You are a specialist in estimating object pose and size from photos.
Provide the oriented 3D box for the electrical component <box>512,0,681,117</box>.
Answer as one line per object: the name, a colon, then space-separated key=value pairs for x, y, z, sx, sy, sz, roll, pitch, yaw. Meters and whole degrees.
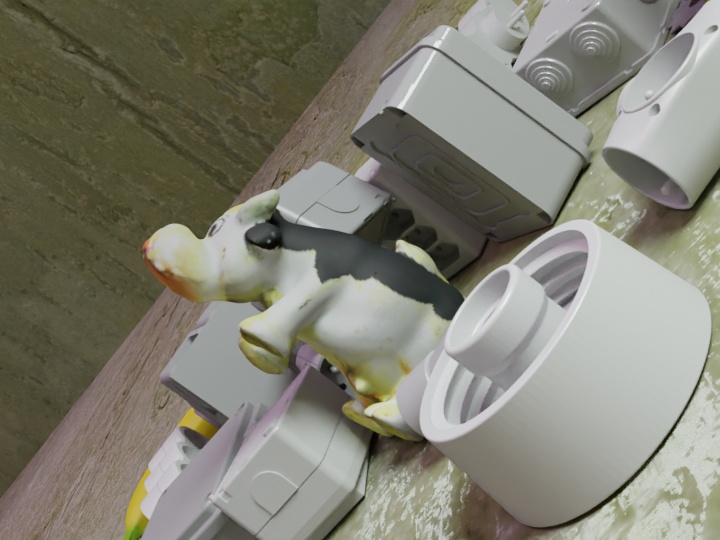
electrical component: x=0.144 y=-0.149 z=0.654 sx=0.100 sy=0.048 sz=0.099 roll=-35 pitch=22 yaw=52

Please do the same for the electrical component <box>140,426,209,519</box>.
electrical component: x=-0.142 y=0.175 z=0.817 sx=0.073 sy=0.052 sz=0.138 roll=-53 pitch=11 yaw=2

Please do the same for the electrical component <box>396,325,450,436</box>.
electrical component: x=0.046 y=0.047 z=0.483 sx=0.065 sy=0.044 sz=0.044 roll=-50 pitch=11 yaw=39

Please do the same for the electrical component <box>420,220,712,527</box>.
electrical component: x=0.066 y=0.031 z=0.393 sx=0.108 sy=0.060 sz=0.108 roll=-51 pitch=11 yaw=14

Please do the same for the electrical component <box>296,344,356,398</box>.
electrical component: x=-0.014 y=0.061 z=0.670 sx=0.043 sy=0.043 sz=0.081 roll=-55 pitch=11 yaw=-7

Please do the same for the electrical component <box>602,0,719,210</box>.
electrical component: x=0.135 y=-0.069 z=0.461 sx=0.077 sy=0.044 sz=0.079 roll=-54 pitch=12 yaw=-5

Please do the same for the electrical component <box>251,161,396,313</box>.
electrical component: x=-0.027 y=-0.007 z=0.640 sx=0.062 sy=0.061 sz=0.096 roll=-44 pitch=-24 yaw=-46

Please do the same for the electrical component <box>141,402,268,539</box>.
electrical component: x=-0.084 y=0.152 z=0.644 sx=0.108 sy=0.056 sz=0.108 roll=-48 pitch=12 yaw=24

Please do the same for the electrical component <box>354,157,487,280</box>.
electrical component: x=0.042 y=-0.048 z=0.676 sx=0.047 sy=0.083 sz=0.075 roll=-40 pitch=17 yaw=49

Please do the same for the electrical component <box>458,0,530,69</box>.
electrical component: x=0.116 y=-0.198 z=0.908 sx=0.074 sy=0.052 sz=0.138 roll=-44 pitch=15 yaw=40

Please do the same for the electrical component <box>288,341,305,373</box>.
electrical component: x=-0.023 y=0.041 z=0.749 sx=0.080 sy=0.051 sz=0.080 roll=-50 pitch=12 yaw=14

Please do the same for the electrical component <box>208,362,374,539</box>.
electrical component: x=-0.030 y=0.102 z=0.589 sx=0.061 sy=0.061 sz=0.096 roll=-50 pitch=5 yaw=21

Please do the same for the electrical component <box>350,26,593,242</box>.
electrical component: x=0.062 y=-0.073 z=0.596 sx=0.057 sy=0.113 sz=0.078 roll=-60 pitch=13 yaw=-17

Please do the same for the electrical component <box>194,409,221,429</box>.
electrical component: x=-0.105 y=0.104 z=0.888 sx=0.055 sy=0.048 sz=0.066 roll=-58 pitch=-12 yaw=-9

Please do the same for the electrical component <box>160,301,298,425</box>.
electrical component: x=-0.075 y=0.048 z=0.835 sx=0.150 sy=0.089 sz=0.062 roll=-57 pitch=12 yaw=-18
